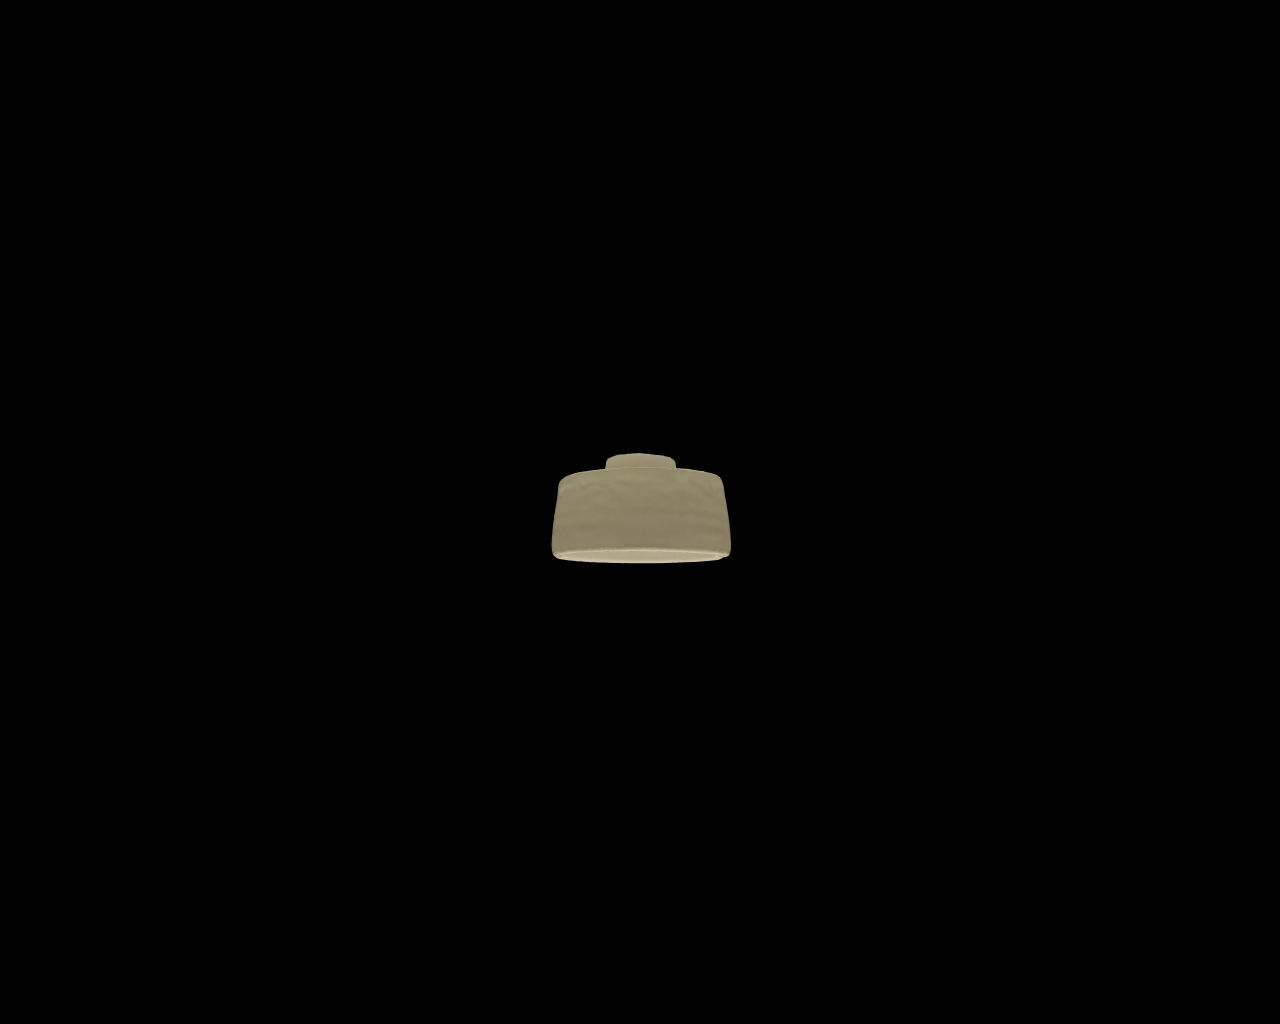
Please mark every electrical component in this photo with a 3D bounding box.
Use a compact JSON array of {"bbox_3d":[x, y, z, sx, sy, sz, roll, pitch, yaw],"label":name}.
[{"bbox_3d":[0.001,-0.003,0.650,0.108,0.060,0.108,0,-7,0],"label":"electrical component"}]
